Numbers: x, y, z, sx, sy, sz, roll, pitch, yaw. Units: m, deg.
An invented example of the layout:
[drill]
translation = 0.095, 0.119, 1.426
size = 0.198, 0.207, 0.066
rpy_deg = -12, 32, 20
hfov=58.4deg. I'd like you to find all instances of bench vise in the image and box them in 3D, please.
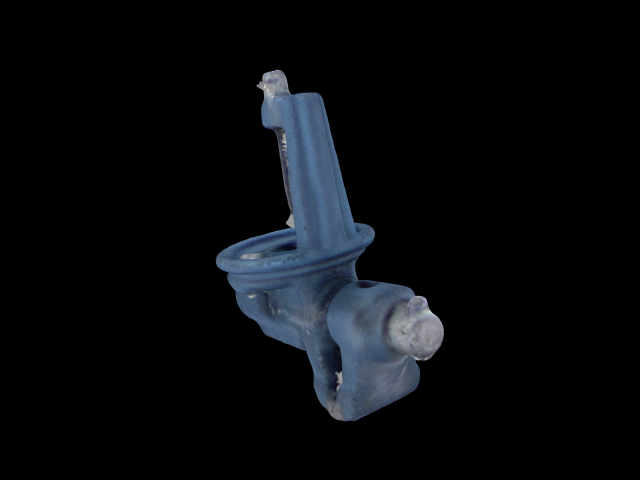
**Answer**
[bench vise]
translation = 0.011, -0.002, 0.409
size = 0.206, 0.220, 0.122
rpy_deg = 17, 29, 33
